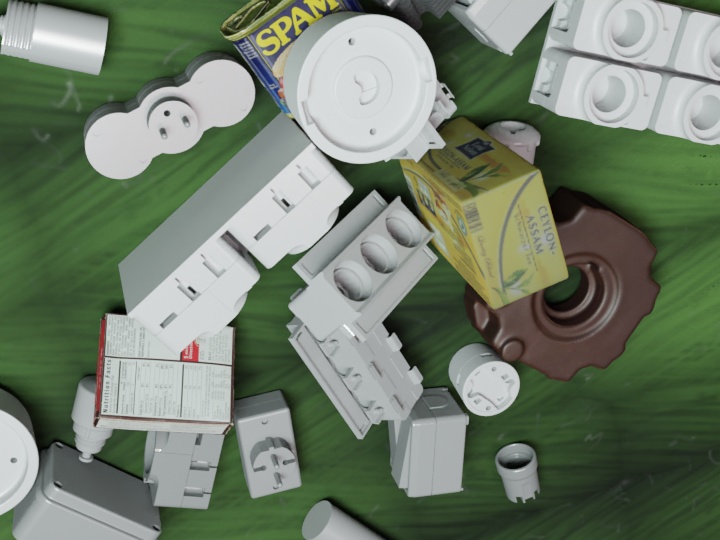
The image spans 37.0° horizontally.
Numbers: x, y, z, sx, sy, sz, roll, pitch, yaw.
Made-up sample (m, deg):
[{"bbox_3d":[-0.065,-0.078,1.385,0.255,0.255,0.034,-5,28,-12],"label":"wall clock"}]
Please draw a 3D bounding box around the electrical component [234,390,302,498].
[{"bbox_3d":[-0.079,0.163,0.948,0.047,0.075,0.083,-12,114,-12],"label":"electrical component"}]

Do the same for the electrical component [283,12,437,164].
[{"bbox_3d":[-0.005,-0.139,0.796,0.108,0.060,0.108,-9,114,-20],"label":"electrical component"}]

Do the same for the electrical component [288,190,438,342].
[{"bbox_3d":[0.000,0.000,0.868,0.078,0.121,0.063,47,136,-3],"label":"electrical component"}]

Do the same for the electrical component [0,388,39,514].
[{"bbox_3d":[-0.319,0.144,0.878,0.108,0.060,0.108,-6,112,-14],"label":"electrical component"}]

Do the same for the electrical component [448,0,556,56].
[{"bbox_3d":[0.119,-0.230,0.857,0.061,0.061,0.096,38,97,-26],"label":"electrical component"}]

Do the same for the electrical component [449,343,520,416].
[{"bbox_3d":[0.113,0.099,0.995,0.055,0.047,0.055,-6,113,-14],"label":"electrical component"}]

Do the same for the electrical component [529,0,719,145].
[{"bbox_3d":[0.253,-0.173,0.920,0.186,0.060,0.105,7,109,-19],"label":"electrical component"}]

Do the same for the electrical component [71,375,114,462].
[{"bbox_3d":[-0.224,0.126,0.910,0.040,0.040,0.078,11,108,-20],"label":"electrical component"}]

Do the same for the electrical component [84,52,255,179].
[{"bbox_3d":[-0.144,-0.114,0.819,0.138,0.073,0.052,-28,116,-4],"label":"electrical component"}]

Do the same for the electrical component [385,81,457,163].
[{"bbox_3d":[0.041,-0.124,0.873,0.063,0.081,0.042,-49,118,-19],"label":"electrical component"}]

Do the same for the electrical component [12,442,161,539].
[{"bbox_3d":[-0.232,0.206,0.919,0.113,0.078,0.057,32,102,-25],"label":"electrical component"}]

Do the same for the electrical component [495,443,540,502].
[{"bbox_3d":[0.156,0.199,1.053,0.040,0.040,0.046,-21,121,-8],"label":"electrical component"}]

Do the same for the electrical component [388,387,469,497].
[{"bbox_3d":[0.059,0.165,0.997,0.061,0.061,0.096,-4,112,-15],"label":"electrical component"}]

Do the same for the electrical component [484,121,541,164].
[{"bbox_3d":[0.128,-0.094,0.924,0.048,0.048,0.062,-4,119,-15],"label":"electrical component"}]

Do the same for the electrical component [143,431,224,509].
[{"bbox_3d":[-0.155,0.157,0.937,0.056,0.050,0.089,8,108,-19],"label":"electrical component"}]

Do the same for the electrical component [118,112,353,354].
[{"bbox_3d":[-0.099,-0.029,0.849,0.186,0.105,0.060,-43,116,3],"label":"electrical component"}]

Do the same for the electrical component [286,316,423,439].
[{"bbox_3d":[-0.001,0.076,0.936,0.121,0.063,0.078,58,48,-26],"label":"electrical component"}]

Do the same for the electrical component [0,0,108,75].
[{"bbox_3d":[-0.229,-0.172,0.788,0.081,0.043,0.043,9,108,-19],"label":"electrical component"}]
